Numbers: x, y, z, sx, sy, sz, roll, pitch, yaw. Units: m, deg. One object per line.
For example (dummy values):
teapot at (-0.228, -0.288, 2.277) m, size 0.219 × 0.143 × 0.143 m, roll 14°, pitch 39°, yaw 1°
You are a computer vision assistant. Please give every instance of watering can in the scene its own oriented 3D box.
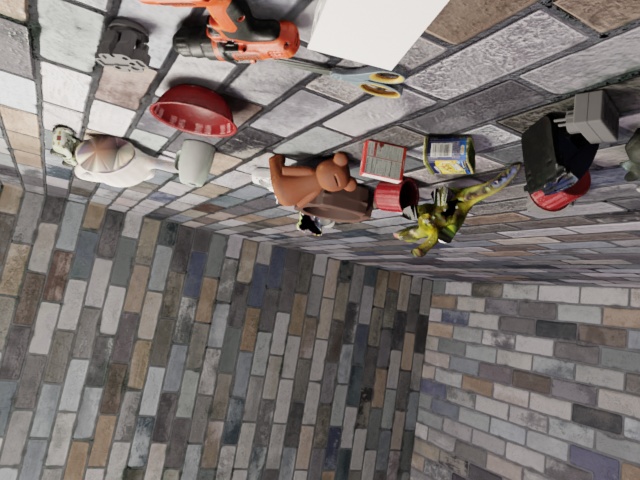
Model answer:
watering can at (-0.513, -0.211, 1.423) m, size 0.348 × 0.105 × 0.222 m, roll -6°, pitch 168°, yaw 0°

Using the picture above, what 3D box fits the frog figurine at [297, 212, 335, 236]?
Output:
frog figurine at (0.005, -0.089, 1.759) m, size 0.136 × 0.122 × 0.162 m, roll -11°, pitch -165°, yaw 44°

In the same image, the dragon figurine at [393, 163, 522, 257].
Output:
dragon figurine at (0.330, -0.082, 1.240) m, size 0.404 × 0.122 × 0.245 m, roll -32°, pitch 177°, yaw 36°
